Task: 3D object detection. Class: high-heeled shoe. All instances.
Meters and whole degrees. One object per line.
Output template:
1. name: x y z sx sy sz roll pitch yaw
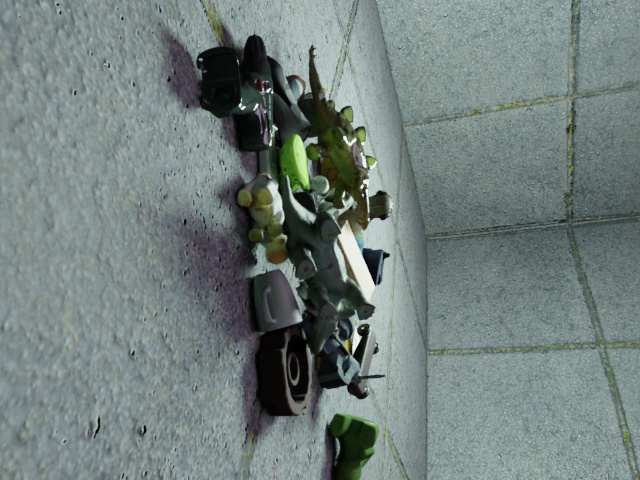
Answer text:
1. high-heeled shoe: -0.093 -0.297 1.180 0.145 0.086 0.248 55 -9 14

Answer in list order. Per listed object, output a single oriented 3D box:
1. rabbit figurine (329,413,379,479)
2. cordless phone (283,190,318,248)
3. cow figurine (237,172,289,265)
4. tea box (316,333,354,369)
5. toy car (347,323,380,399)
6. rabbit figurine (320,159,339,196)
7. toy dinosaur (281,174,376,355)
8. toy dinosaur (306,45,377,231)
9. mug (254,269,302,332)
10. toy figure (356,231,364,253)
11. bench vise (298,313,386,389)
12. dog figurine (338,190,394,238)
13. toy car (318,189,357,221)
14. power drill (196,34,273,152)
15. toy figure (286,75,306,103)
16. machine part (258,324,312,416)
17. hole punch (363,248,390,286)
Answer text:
1. rabbit figurine: 0.076 0.533 1.354 0.159 0.121 0.170 56 50 -70
2. cordless phone: -0.028 -0.042 1.228 0.184 0.089 0.146 -50 131 -73
3. cow figurine: -0.098 -0.040 1.027 0.098 0.068 0.167 -79 158 -59
4. tea box: 0.041 0.259 1.355 0.098 0.068 0.170 62 28 -50
5. toy car: 0.104 0.298 1.341 0.089 0.053 0.202 61 31 -32
6. rabbit figurine: 0.073 -0.202 1.549 0.173 0.122 0.162 -11 72 -53
7. toy dinosaur: -0.006 0.035 1.010 0.192 0.131 0.404 -137 -152 -61
8. toy dinosaur: 0.046 -0.243 1.325 0.198 0.105 0.470 -49 123 -58
9. mug: -0.089 0.110 0.988 0.109 0.081 0.107 4 69 -70
10. toy figure: 0.086 -0.025 1.590 0.089 0.082 0.180 96 -15 -76
11. bench vise: 0.045 0.210 1.232 0.223 0.129 0.241 41 41 -14
12. dog figurine: 0.106 -0.046 1.472 0.121 0.191 0.172 36 52 -67
13. toy car: 0.035 -0.090 1.384 0.202 0.074 0.056 -39 137 -51
14. power drill: -0.143 -0.279 0.963 0.207 0.086 0.231 -16 102 -80
15. toy figure: -0.064 -0.354 1.262 0.154 0.058 0.064 -62 163 -65
16. machine part: -0.066 0.250 1.038 0.179 0.056 0.179 -8 90 -74
17. hole punch: 0.133 0.082 1.627 0.092 0.142 0.115 -14 109 -69
